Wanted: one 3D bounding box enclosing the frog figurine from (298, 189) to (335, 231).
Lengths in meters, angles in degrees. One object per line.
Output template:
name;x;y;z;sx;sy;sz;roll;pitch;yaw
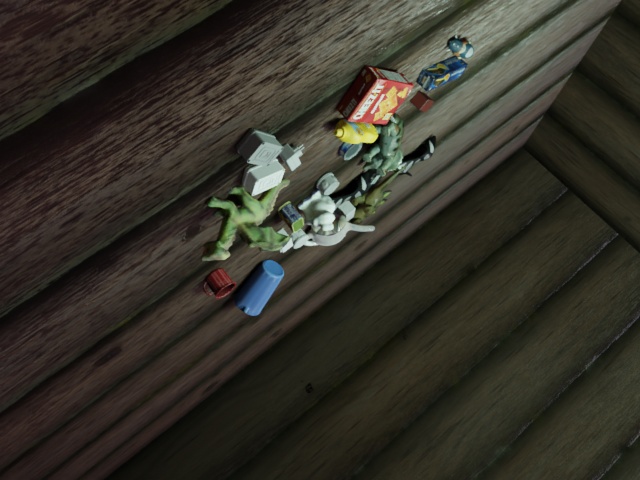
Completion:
frog figurine;0.006;-0.099;1.975;0.139;0.161;0.120;-33;162;-21

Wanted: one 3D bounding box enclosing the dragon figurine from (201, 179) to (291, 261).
dragon figurine;-0.187;-0.053;1.538;0.415;0.246;0.119;-27;153;-33

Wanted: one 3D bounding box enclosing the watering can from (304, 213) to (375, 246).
watering can;0.081;-0.049;2.281;0.348;0.106;0.220;-15;159;-5
